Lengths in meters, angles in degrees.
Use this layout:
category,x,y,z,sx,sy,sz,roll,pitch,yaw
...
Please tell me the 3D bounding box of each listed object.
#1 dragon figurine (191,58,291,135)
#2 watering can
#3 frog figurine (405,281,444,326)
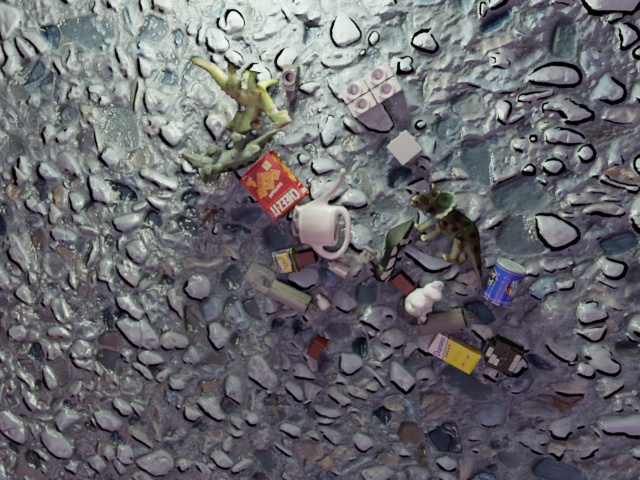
category,x,y,z,sx,sy,sz,roll,pitch,yaw
dragon figurine,-0.288,-0.501,1.860,0.411,0.240,0.123,16,14,10
watering can,0.006,-0.096,1.904,0.224,0.343,0.105,3,16,15
frog figurine,0.377,0.207,1.866,0.139,0.156,0.124,-25,48,-37
